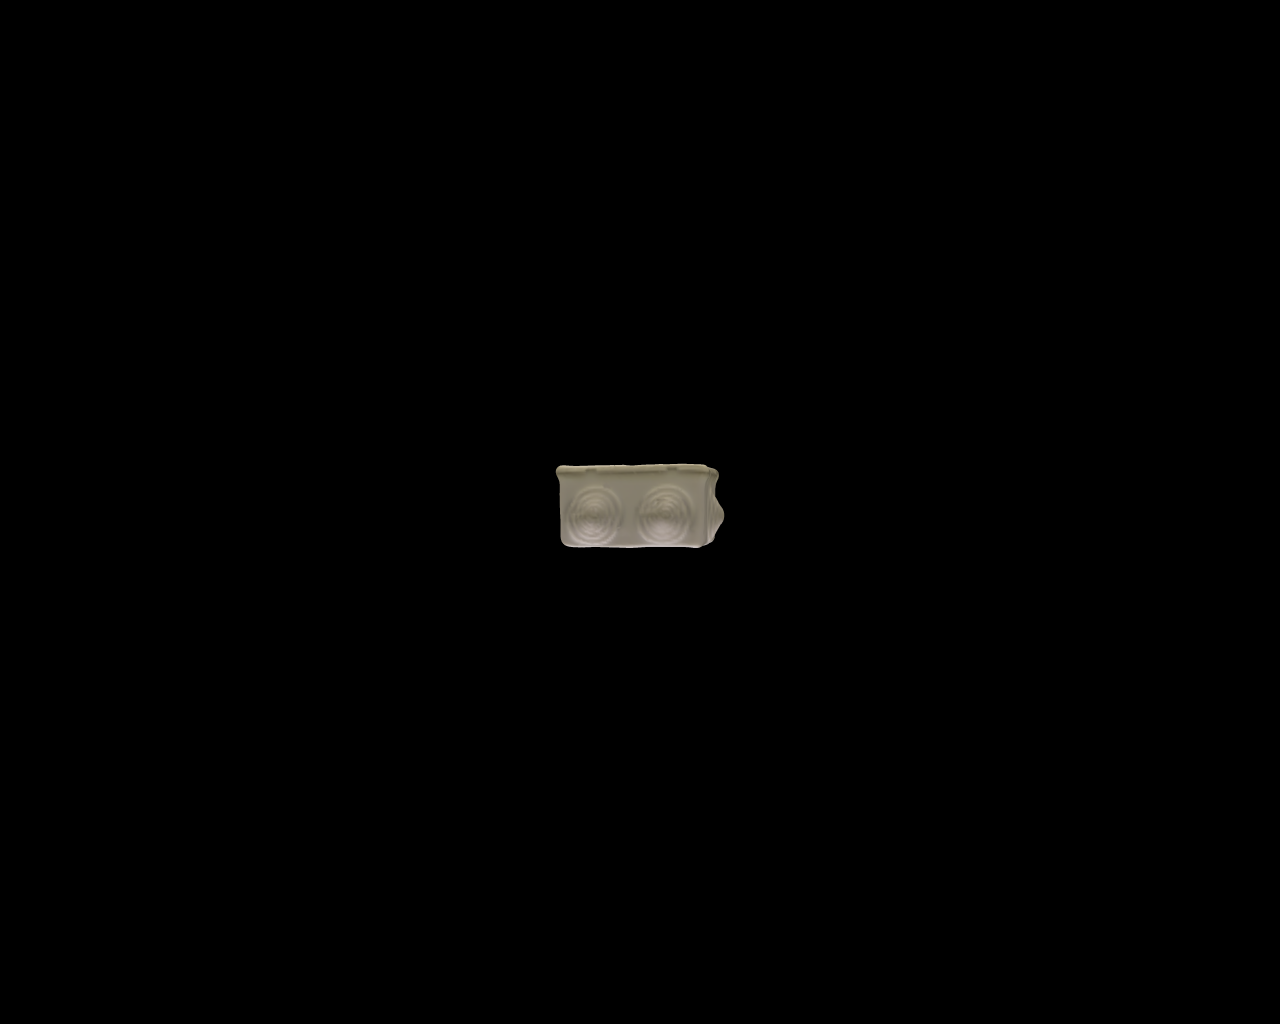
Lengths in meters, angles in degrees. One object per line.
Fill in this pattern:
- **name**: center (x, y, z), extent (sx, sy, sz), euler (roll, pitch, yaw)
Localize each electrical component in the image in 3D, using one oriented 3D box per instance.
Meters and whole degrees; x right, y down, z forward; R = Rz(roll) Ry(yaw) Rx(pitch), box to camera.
- **electrical component**: center (0.001, -0.003, 0.650), extent (0.100, 0.048, 0.100), euler (0, 0, 9)
